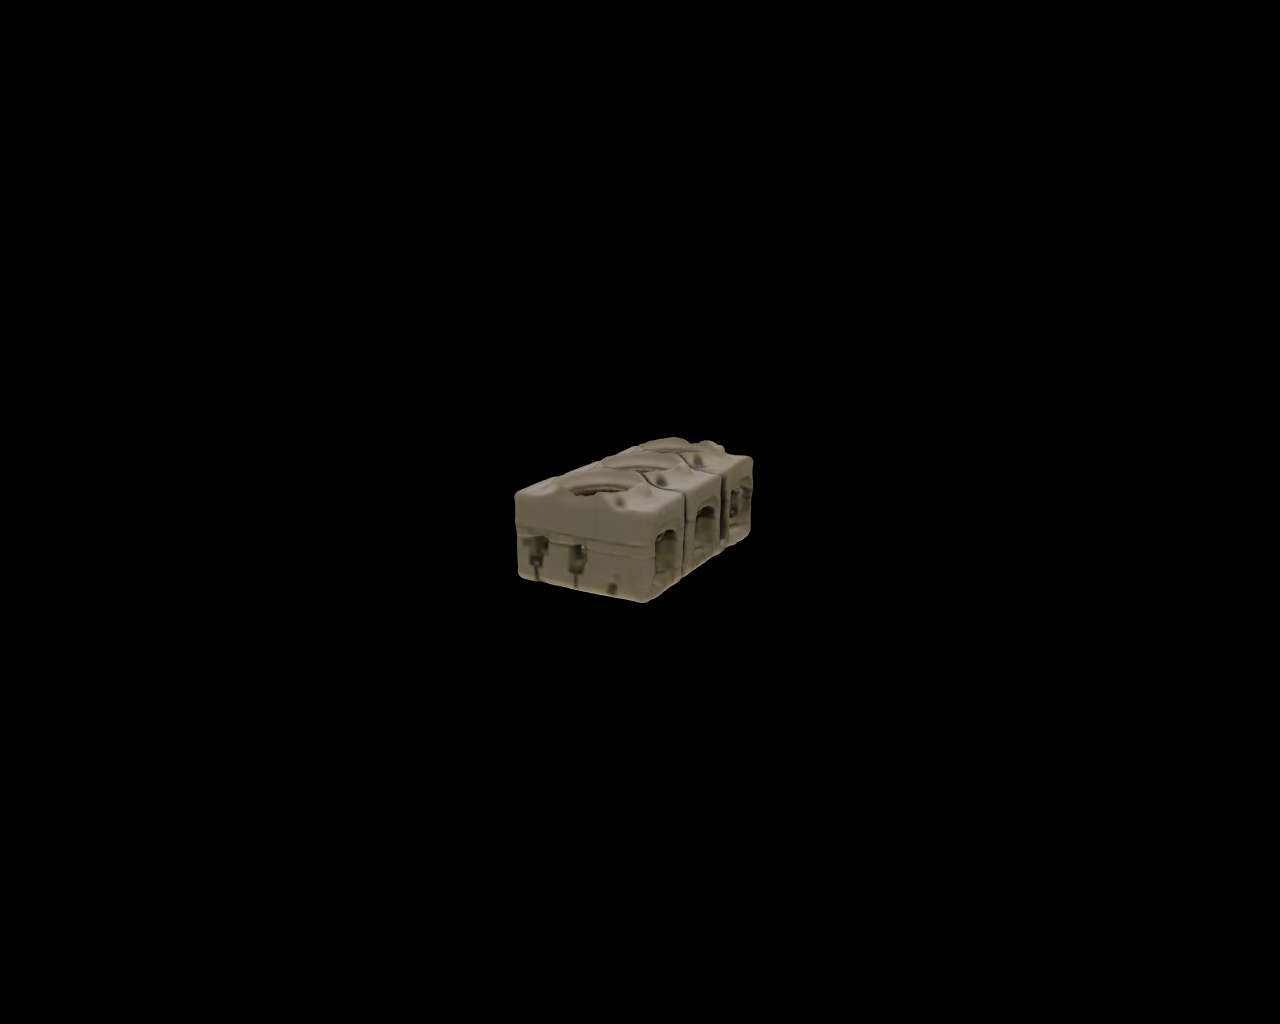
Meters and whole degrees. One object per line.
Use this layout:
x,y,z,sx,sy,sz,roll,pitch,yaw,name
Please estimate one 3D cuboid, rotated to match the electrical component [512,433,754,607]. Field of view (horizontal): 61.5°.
0.001,-0.003,0.650,0.089,0.061,0.150,8,18,27,electrical component
